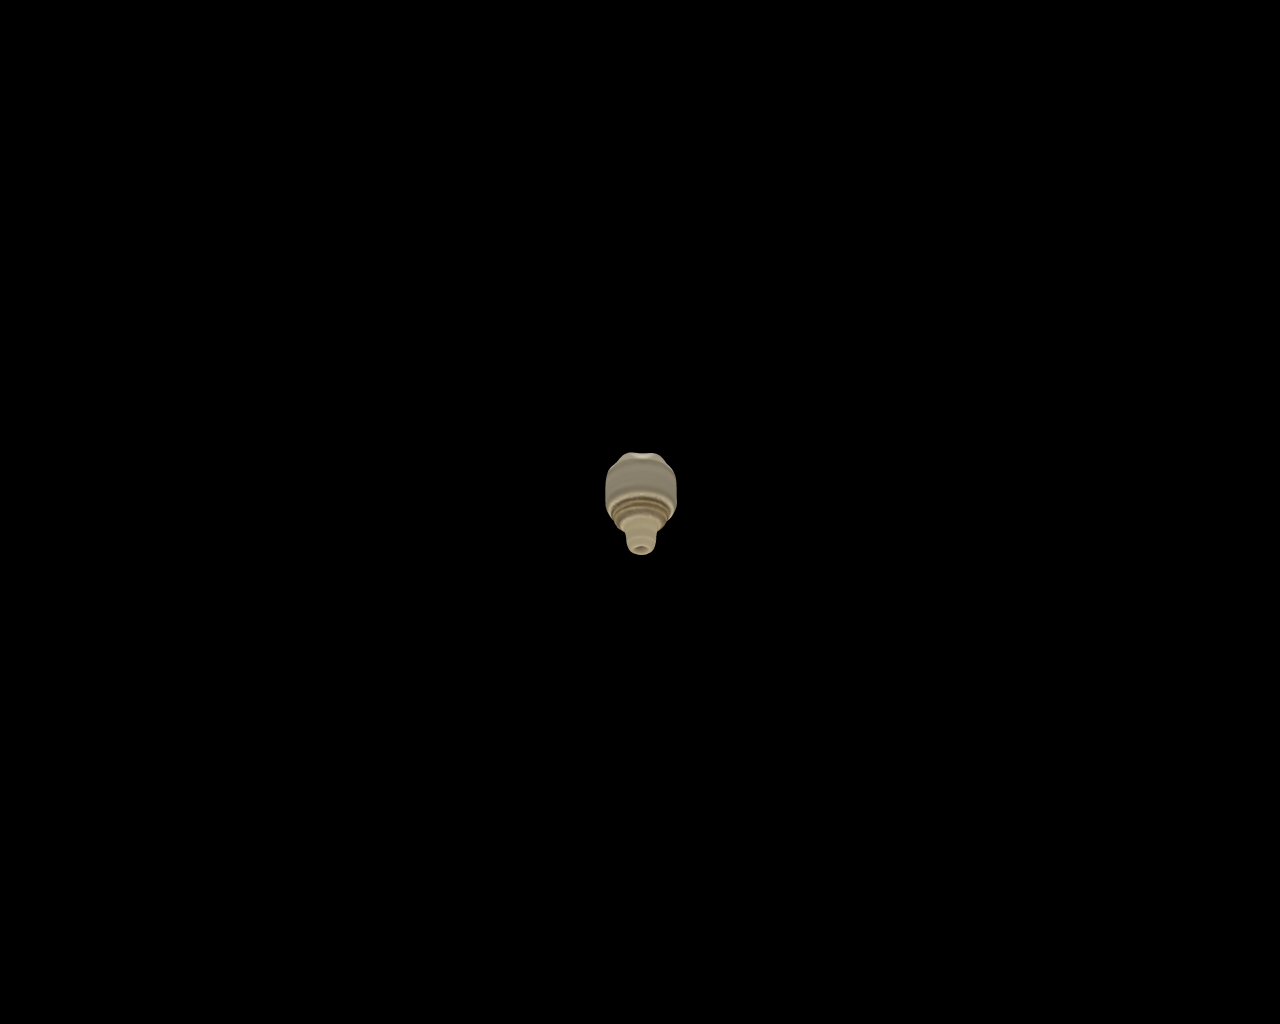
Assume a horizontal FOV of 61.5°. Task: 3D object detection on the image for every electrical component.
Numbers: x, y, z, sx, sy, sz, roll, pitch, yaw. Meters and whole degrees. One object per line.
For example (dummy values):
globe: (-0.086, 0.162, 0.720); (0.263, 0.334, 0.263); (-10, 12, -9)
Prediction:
electrical component: (0.001, -0.003, 0.650); (0.043, 0.062, 0.043); (0, -33, 0)
